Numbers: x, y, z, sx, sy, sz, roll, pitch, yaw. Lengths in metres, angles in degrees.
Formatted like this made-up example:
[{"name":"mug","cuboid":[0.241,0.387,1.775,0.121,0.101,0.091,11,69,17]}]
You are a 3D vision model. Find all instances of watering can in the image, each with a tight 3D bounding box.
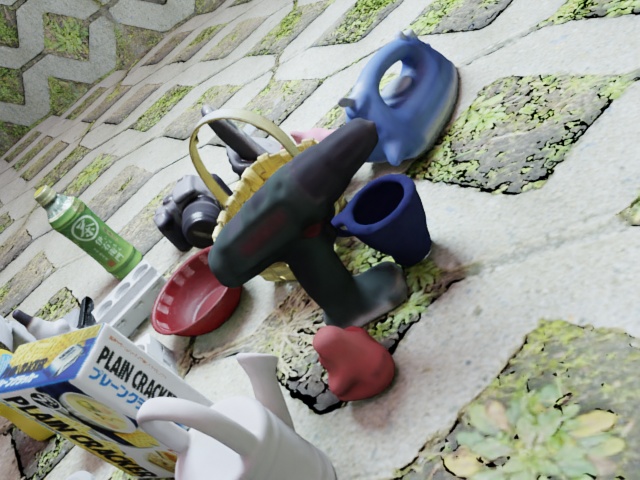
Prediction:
[{"name":"watering can","cuboid":[-0.078,0.183,0.508,0.100,0.195,0.172,-27,36,20]}]

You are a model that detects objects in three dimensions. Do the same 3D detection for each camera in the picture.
[{"name":"camera","cuboid":[-0.225,-0.042,1.003,0.143,0.101,0.136,-34,34,10]}]

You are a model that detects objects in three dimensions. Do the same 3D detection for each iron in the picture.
[{"name":"iron","cuboid":[0.116,-0.226,0.839,0.118,0.142,0.258,2,52,46]}]

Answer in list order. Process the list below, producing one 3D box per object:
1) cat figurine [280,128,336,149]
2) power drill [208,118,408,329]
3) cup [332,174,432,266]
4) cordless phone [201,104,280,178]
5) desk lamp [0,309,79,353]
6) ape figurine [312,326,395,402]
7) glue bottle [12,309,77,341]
[{"name":"cat figurine","cuboid":[-0.011,-0.130,0.876,0.127,0.118,0.067,9,57,49]},{"name":"power drill","cuboid":[0.006,0.002,0.622,0.229,0.209,0.075,-32,34,13]},{"name":"cup","cuboid":[0.077,-0.010,0.670,0.117,0.095,0.091,-21,38,28]},{"name":"cordless phone","cuboid":[-0.137,-0.177,0.994,0.094,0.186,0.147,-39,33,3]},{"name":"desk lamp","cuboid":[-0.541,0.159,0.981,0.118,0.214,0.203,-33,34,12]},{"name":"ape figurine","cuboid":[0.027,0.116,0.576,0.075,0.092,0.078,2,52,46]},{"name":"glue bottle","cuboid":[-0.391,0.157,0.871,0.037,0.174,0.078,15,62,52]}]
